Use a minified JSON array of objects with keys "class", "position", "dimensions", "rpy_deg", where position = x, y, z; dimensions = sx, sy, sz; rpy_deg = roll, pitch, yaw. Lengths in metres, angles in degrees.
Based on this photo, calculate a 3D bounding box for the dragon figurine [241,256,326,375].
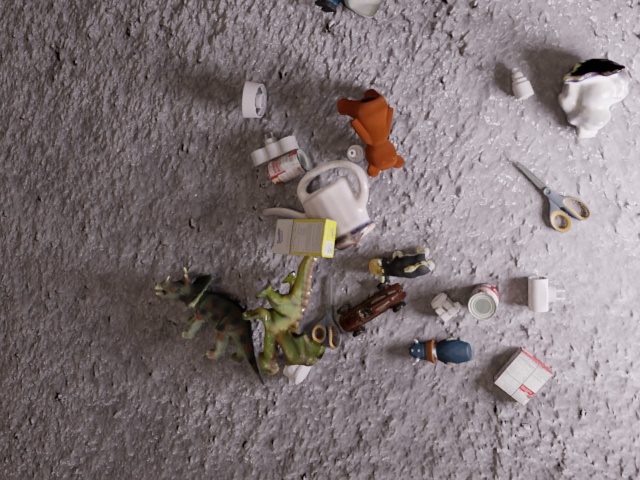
[{"class":"dragon figurine","position":[-0.062,0.215,1.370],"dimensions":[0.404,0.123,0.246],"rpy_deg":[-47,68,28]}]

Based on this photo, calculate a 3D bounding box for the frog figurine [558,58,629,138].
[{"class":"frog figurine","position":[0.601,-0.310,1.131],"dimensions":[0.137,0.126,0.156],"rpy_deg":[-15,127,14]}]

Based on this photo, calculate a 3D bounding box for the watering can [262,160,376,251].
[{"class":"watering can","position":[0.004,-0.069,1.367],"dimensions":[0.343,0.105,0.225],"rpy_deg":[-30,88,36]}]
